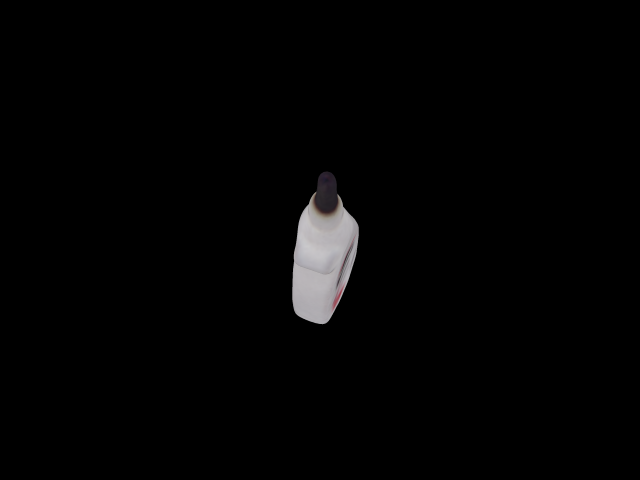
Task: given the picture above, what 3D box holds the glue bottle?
[{"bbox_3d":[0.004,0.001,0.400,0.037,0.173,0.078,17,68,7],"label":"glue bottle"}]
